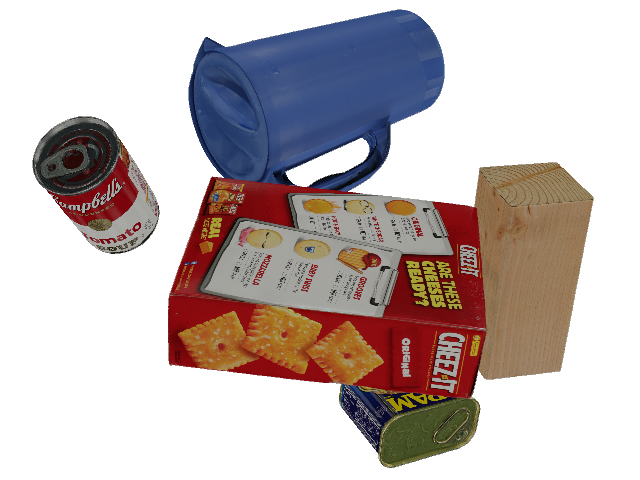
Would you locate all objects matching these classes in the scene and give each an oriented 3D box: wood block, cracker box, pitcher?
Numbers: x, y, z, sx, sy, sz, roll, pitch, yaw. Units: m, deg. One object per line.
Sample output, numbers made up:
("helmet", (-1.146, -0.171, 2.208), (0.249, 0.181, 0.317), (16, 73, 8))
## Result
("wood block", (0.208, 0.032, 1.111), (0.090, 0.206, 0.090), (-5, 30, -13))
("cracker box", (0.008, 0.031, 0.786), (0.213, 0.072, 0.164), (7, 33, 2))
("pitcher", (0.007, -0.139, 1.045), (0.242, 0.149, 0.145), (-23, 32, -31))

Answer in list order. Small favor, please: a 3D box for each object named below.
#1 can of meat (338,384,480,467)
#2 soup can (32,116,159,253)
("can of meat", (0.078, 0.149, 0.966), (0.101, 0.057, 0.084), (-10, 32, -25))
("soup can", (-0.173, -0.041, 0.834), (0.068, 0.068, 0.102), (0, -27, 12))
